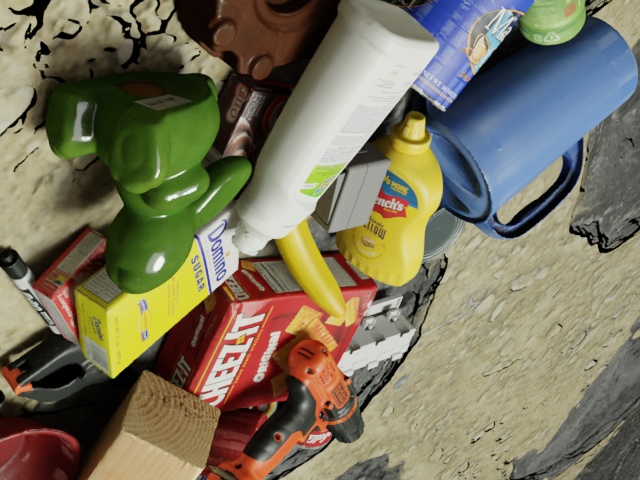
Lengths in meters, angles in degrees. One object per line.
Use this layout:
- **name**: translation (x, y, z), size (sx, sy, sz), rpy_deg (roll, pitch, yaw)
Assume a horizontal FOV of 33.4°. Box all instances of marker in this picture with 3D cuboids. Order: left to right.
- **marker**: translation (-0.247, 0.045, 0.923), size (0.020, 0.020, 0.121), rpy_deg (-36, 146, -12)

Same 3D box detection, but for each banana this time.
- **banana**: translation (-0.020, -0.008, 1.044), size (0.037, 0.070, 0.198), rpy_deg (-35, 130, -28)

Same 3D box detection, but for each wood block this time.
- **wood block**: translation (-0.194, 0.242, 1.078), size (0.090, 0.090, 0.206), rpy_deg (30, 121, -12)

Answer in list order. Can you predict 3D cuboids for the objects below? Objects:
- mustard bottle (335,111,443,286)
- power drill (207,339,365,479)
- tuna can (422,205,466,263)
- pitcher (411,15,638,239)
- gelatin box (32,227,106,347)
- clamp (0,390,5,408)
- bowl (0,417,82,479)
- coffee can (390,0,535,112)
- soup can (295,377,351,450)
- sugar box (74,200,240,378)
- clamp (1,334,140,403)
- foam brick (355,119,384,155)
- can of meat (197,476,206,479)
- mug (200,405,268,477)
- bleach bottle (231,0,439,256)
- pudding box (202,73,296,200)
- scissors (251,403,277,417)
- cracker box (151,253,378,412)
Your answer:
- **mustard bottle**: translation (0.076, -0.049, 1.092), size (0.058, 0.096, 0.192), rpy_deg (-31, 147, -41)
- **power drill**: translation (-0.029, 0.219, 1.141), size (0.187, 0.057, 0.184), rpy_deg (-53, 143, -22)
- **tuna can**: translation (0.128, -0.016, 1.243), size (0.086, 0.034, 0.086), rpy_deg (-28, 144, -23)
- **pitcher**: translation (0.221, -0.125, 1.128), size (0.242, 0.145, 0.149), rpy_deg (-35, 149, -18)
- **gelatin box**: translation (-0.205, 0.044, 0.938), size (0.073, 0.030, 0.089), rpy_deg (-50, 151, -25)
- **clamp**: translation (-0.383, 0.157, 0.886), size (0.210, 0.036, 0.164), rpy_deg (-35, 146, -12)
- **bowl**: translation (-0.312, 0.221, 1.018), size (0.161, 0.055, 0.162), rpy_deg (-28, 144, -23)
- **coffee can**: translation (0.118, -0.202, 0.959), size (0.140, 0.103, 0.102), rpy_deg (-51, 147, 12)
- **soup can**: translation (-0.006, 0.198, 1.310), size (0.068, 0.069, 0.102), rpy_deg (-16, 137, -36)
- **sugar box**: translation (-0.140, 0.035, 0.957), size (0.176, 0.048, 0.093), rpy_deg (-40, 151, -36)
- **clamp**: translation (-0.221, 0.120, 1.019), size (0.171, 0.039, 0.120), rpy_deg (-18, 136, -35)
- **foam brick**: translation (0.036, -0.125, 0.986), size (0.078, 0.053, 0.051), rpy_deg (-53, -176, 13)
- **can of meat**: translation (-0.124, 0.292, 1.302), size (0.101, 0.057, 0.084), rpy_deg (2, 129, -47)
- **mug**: translation (-0.103, 0.214, 1.190), size (0.093, 0.081, 0.117), rpy_deg (86, 17, -52)
- **bleach bottle**: translation (-0.006, -0.086, 0.911), size (0.102, 0.068, 0.251), rpy_deg (-7, 139, -56)
- **pudding box**: translation (-0.060, -0.089, 0.953), size (0.089, 0.039, 0.114), rpy_deg (1, 127, -48)
- **scissors**: translation (-0.094, 0.272, 1.250), size (0.096, 0.016, 0.201), rpy_deg (49, 56, -36)
- **cracker box**: translation (-0.057, 0.101, 1.142), size (0.213, 0.072, 0.164), rpy_deg (-4, 130, -44)
